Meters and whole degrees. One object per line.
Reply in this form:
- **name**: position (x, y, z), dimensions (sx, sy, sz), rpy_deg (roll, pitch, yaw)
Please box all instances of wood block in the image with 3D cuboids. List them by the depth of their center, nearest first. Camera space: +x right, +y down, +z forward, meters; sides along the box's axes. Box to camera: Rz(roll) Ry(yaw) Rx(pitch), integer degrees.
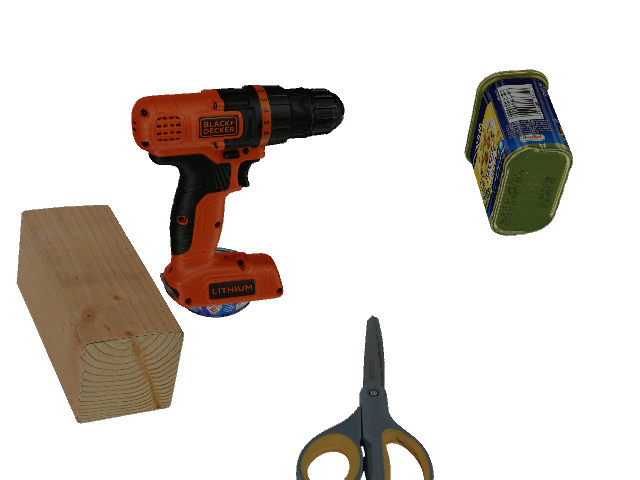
- **wood block**: position (-0.210, 0.060, 0.989), dimensions (0.090, 0.091, 0.206), rpy_deg (-6, 36, -30)

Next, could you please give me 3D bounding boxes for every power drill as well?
- **power drill**: position (-0.069, -0.041, 0.922), dimensions (0.184, 0.188, 0.057), rpy_deg (-5, 20, -18)

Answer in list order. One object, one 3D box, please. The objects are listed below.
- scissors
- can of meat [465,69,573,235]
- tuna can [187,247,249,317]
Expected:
- **scissors**: position (0.019, 0.116, 0.734), dimensions (0.096, 0.016, 0.202), rpy_deg (-6, 32, -11)
- **can of meat**: position (0.153, -0.066, 0.826), dimensions (0.057, 0.084, 0.102), rpy_deg (-4, -40, -6)
- **tuna can**: position (-0.116, 0.046, 1.181), dimensions (0.086, 0.034, 0.086), rpy_deg (2, 36, -1)
